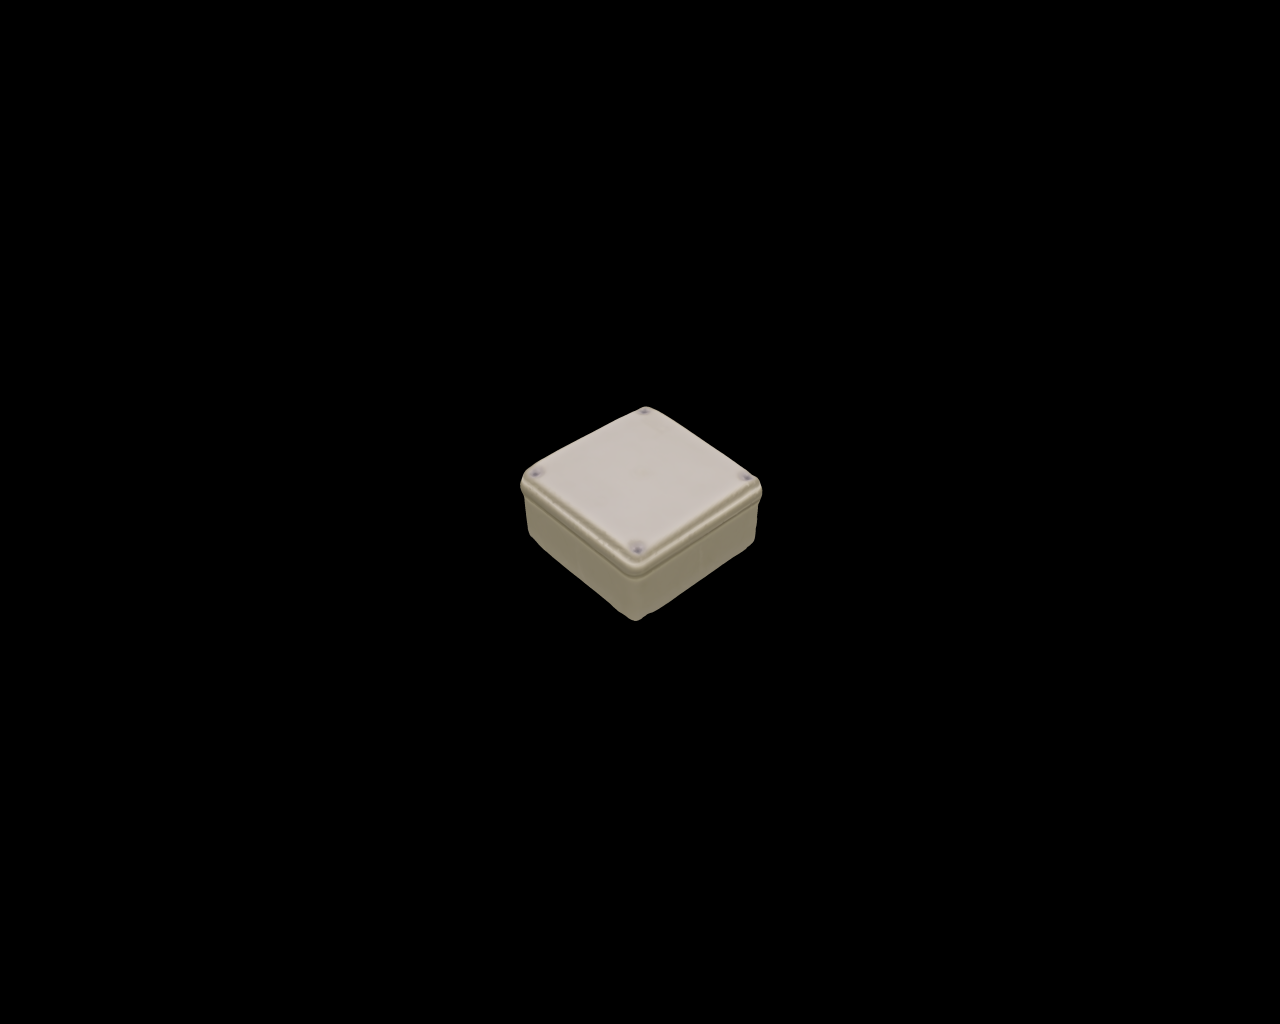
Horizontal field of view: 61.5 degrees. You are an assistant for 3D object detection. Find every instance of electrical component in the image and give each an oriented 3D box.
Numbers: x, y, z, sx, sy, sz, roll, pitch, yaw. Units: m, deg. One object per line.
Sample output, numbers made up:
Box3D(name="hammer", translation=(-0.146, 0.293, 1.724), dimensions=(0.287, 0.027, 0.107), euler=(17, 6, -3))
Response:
Box3D(name="electrical component", translation=(0.001, -0.003, 0.650), dimensions=(0.109, 0.056, 0.109), euler=(-31, 51, -30))
